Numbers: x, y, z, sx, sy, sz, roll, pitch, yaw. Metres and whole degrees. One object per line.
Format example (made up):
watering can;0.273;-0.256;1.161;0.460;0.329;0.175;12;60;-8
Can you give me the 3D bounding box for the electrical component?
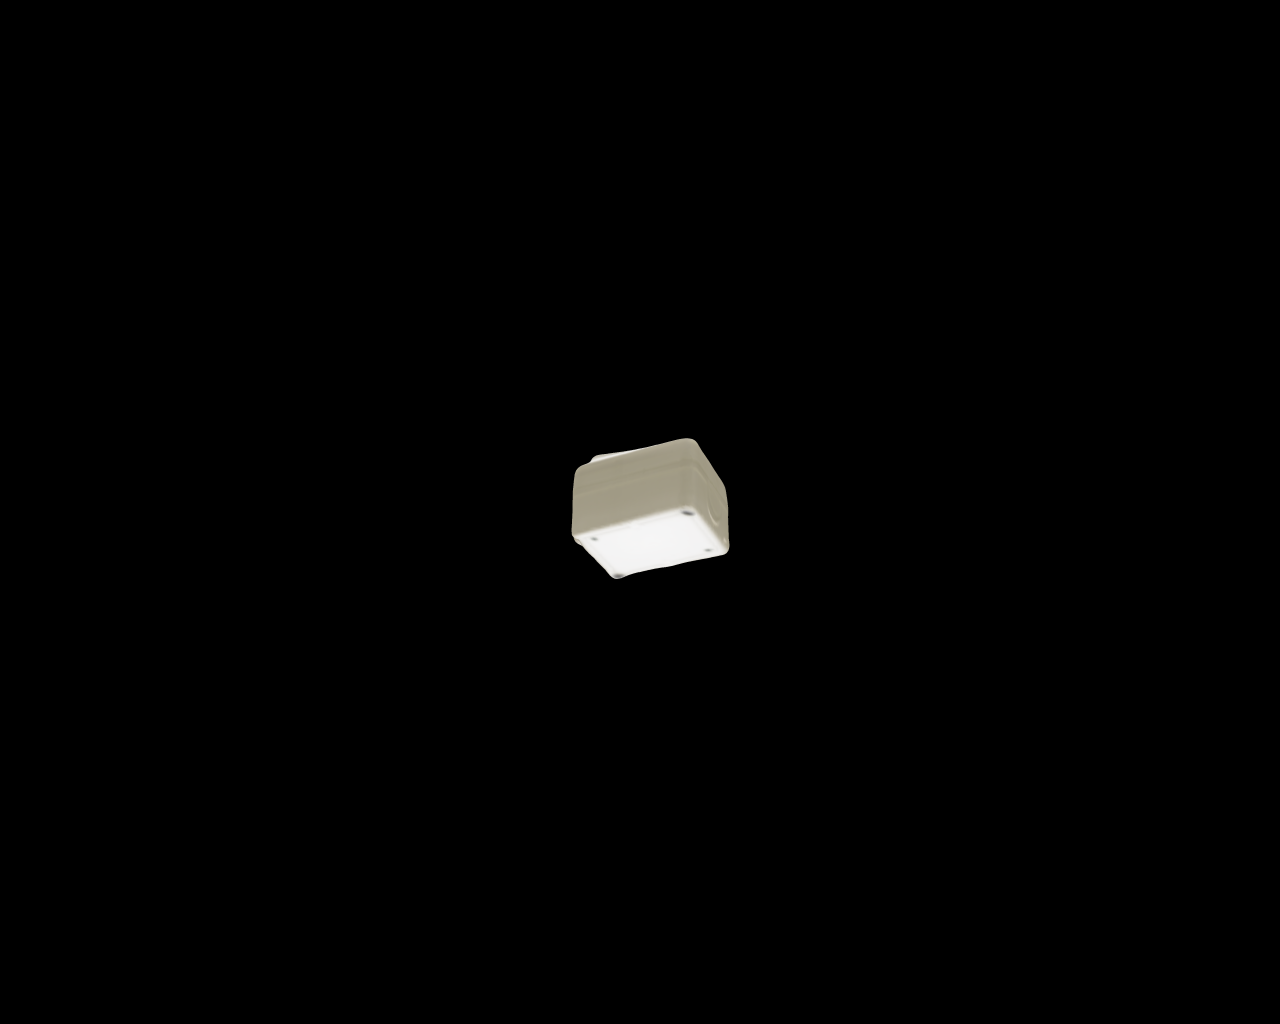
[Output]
electrical component;0.001;-0.003;0.650;0.096;0.061;0.061;-14;-36;20
